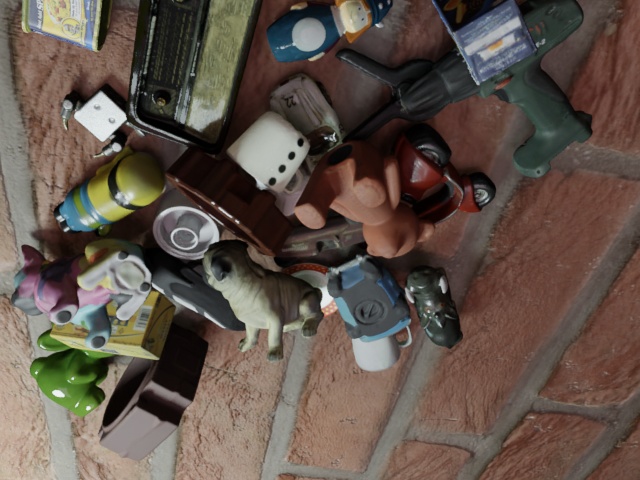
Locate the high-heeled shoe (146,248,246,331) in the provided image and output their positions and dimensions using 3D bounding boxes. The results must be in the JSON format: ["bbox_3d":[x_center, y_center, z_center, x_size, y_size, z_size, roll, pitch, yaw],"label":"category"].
[{"bbox_3d":[-0.190,0.083,0.903,0.248,0.145,0.086,37,77,-49],"label":"high-heeled shoe"}]

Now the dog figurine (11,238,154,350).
[{"bbox_3d":[-0.371,0.052,0.813,0.191,0.219,0.108,-51,138,-12],"label":"dog figurine"}]

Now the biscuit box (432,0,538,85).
[{"bbox_3d":[0.164,-0.237,0.569,0.063,0.203,0.059,-28,119,21],"label":"biscuit box"}]

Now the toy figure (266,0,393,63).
[{"bbox_3d":[0.014,-0.259,0.645,0.155,0.058,0.064,-18,147,10],"label":"toy figure"}]

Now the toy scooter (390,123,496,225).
[{"bbox_3d":[0.152,-0.075,0.772,0.183,0.075,0.135,33,121,-27],"label":"toy scooter"}]

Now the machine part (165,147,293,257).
[{"bbox_3d":[-0.117,-0.050,0.706,0.179,0.179,0.056,41,78,-26],"label":"machine part"}]

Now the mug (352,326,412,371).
[{"bbox_3d":[0.103,0.163,0.943,0.110,0.081,0.107,-13,117,14],"label":"mug"}]

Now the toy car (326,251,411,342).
[{"bbox_3d":[0.071,0.079,0.864,0.109,0.103,0.161,-29,117,10],"label":"toy car"}]

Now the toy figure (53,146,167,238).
[{"bbox_3d":[-0.300,-0.059,0.771,0.180,0.089,0.082,-25,130,14],"label":"toy figure"}]

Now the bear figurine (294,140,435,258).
[{"bbox_3d":[0.068,-0.028,0.701,0.120,0.132,0.195,-18,126,25],"label":"bear figurine"}]

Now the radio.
[{"bbox_3d":[-0.154,-0.230,0.654,0.131,0.073,0.229,16,125,-11],"label":"radio"}]

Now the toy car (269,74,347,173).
[{"bbox_3d":[0.006,-0.132,0.738,0.073,0.056,0.201,-25,122,17],"label":"toy car"}]

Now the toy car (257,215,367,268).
[{"bbox_3d":[-0.002,-0.002,0.823,0.202,0.053,0.089,-13,149,8],"label":"toy car"}]

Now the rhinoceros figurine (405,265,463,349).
[{"bbox_3d":[0.184,0.107,0.883,0.073,0.112,0.190,-16,133,14],"label":"rhinoceros figurine"}]

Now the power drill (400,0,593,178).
[{"bbox_3d":[0.238,-0.177,0.680,0.232,0.086,0.207,-40,115,10],"label":"power drill"}]

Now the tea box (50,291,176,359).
[{"bbox_3d":[-0.335,0.131,0.875,0.170,0.098,0.068,5,153,17],"label":"tea box"}]

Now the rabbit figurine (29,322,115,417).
[{"bbox_3d":[-0.422,0.198,0.968,0.159,0.121,0.170,42,98,-19],"label":"rabbit figurine"}]

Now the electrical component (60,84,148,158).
[{"bbox_3d":[-0.295,-0.160,0.723,0.078,0.045,0.102,-26,123,19],"label":"electrical component"}]

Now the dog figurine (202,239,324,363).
[{"bbox_3d":[-0.080,0.064,0.825,0.121,0.172,0.190,0,117,36],"label":"dog figurine"}]

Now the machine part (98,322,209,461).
[{"bbox_3d":[-0.291,0.257,0.935,0.087,0.201,0.201,33,120,-20],"label":"machine part"}]
